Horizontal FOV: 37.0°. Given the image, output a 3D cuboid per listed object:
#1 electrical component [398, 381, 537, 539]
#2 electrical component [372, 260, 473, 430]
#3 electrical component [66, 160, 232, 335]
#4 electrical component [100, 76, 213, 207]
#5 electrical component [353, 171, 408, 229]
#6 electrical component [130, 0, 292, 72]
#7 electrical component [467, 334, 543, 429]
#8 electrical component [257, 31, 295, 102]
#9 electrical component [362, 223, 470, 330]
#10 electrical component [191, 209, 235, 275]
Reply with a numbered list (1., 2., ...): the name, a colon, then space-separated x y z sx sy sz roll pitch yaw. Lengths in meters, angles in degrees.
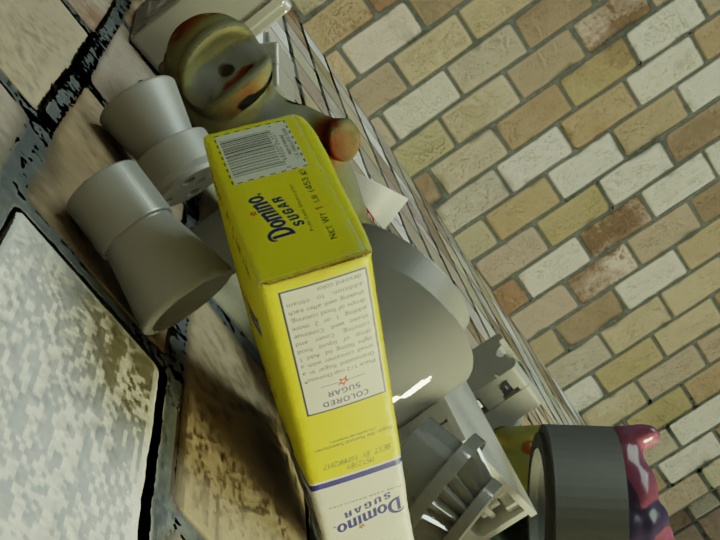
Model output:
1. electrical component: 0.031 0.080 0.699 0.105 0.060 0.186 48 11 -43
2. electrical component: 0.001 0.040 0.565 0.099 0.064 0.099 39 -28 25
3. electrical component: -0.089 -0.012 0.439 0.065 0.044 0.044 52 7 7
4. electrical component: -0.102 -0.066 0.558 0.055 0.045 0.045 57 8 6
5. electrical component: -0.014 -0.066 0.921 0.099 0.064 0.099 31 -9 6
6. electrical component: -0.111 -0.195 0.795 0.056 0.109 0.108 49 10 -25
7. electrical component: 0.097 0.106 0.879 0.055 0.089 0.050 51 9 -29
8. electrical component: -0.091 -0.171 0.867 0.047 0.066 0.076 41 46 -73
9. electrical component: 0.010 0.023 0.611 0.099 0.064 0.099 35 -21 15
10. electrical component: -0.066 -0.020 0.583 0.040 0.046 0.040 54 8 -11
